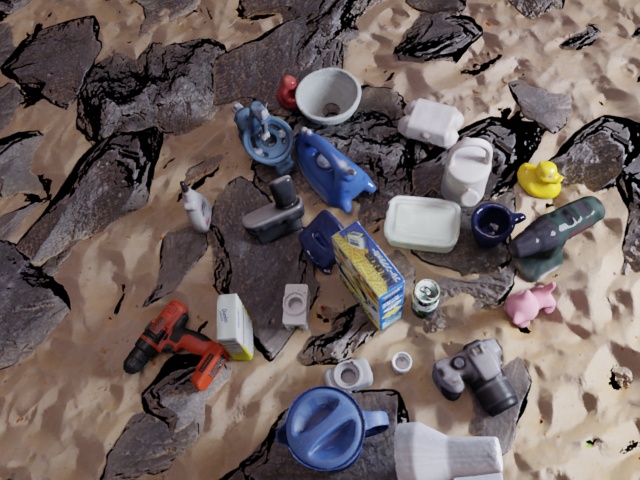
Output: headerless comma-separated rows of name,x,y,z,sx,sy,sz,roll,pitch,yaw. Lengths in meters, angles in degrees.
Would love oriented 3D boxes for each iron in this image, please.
iron,0.012,-0.192,1.343,0.119,0.141,0.257,-39,67,-12

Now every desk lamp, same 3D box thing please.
desk lamp,0.230,0.386,1.006,0.203,0.214,0.118,-4,64,5

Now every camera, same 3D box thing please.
camera,0.310,0.275,1.113,0.143,0.101,0.136,-26,65,-6

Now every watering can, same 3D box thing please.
watering can,0.328,-0.154,1.261,0.101,0.194,0.172,-19,64,-2

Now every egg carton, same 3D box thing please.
egg carton,0.270,-0.283,1.398,0.150,0.069,0.107,17,68,14

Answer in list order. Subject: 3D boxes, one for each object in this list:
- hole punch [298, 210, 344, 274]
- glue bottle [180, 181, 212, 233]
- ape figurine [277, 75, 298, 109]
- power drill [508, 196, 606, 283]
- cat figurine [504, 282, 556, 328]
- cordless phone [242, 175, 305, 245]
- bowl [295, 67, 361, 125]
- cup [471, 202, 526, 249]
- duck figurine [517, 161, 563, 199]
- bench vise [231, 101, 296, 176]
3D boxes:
hole punch,0.012,0.005,1.278,0.101,0.091,0.108,-36,66,-11
glue bottle,-0.289,-0.085,1.308,0.037,0.173,0.078,-3,64,5
ape figurine,-0.077,-0.385,1.471,0.076,0.092,0.078,7,66,10
power drill,0.462,0.005,1.164,0.230,0.208,0.075,-31,65,-9
cat figurine,0.425,0.126,1.161,0.128,0.118,0.067,-30,65,-8
cordless phone,-0.112,-0.080,1.280,0.147,0.185,0.094,-27,65,-6
bowl,0.023,-0.350,1.454,0.167,0.075,0.167,-2,65,5
cup,0.383,-0.025,1.250,0.117,0.095,0.091,-12,64,1
duck figurine,0.503,-0.149,1.300,0.104,0.086,0.077,37,74,21
bench vise,-0.154,-0.262,1.351,0.207,0.220,0.121,29,71,18
